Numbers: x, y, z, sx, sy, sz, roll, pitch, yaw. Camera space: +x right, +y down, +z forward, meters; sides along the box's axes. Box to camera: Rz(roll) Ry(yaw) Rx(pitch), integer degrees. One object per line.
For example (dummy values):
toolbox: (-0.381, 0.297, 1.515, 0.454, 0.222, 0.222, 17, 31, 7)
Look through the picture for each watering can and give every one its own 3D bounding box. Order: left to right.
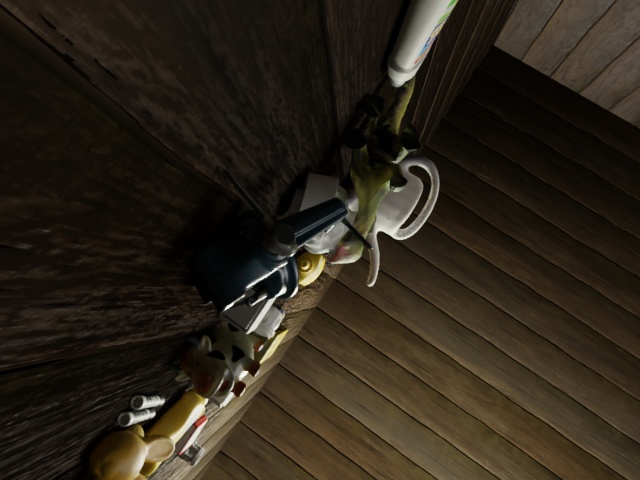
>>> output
watering can: (0.145, -0.069, 1.269, 0.346, 0.223, 0.105, -57, -170, 7)

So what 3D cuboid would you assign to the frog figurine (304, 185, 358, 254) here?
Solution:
frog figurine: (0.003, -0.050, 0.993, 0.138, 0.124, 0.156, -47, 135, -5)

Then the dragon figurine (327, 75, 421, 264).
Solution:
dragon figurine: (0.104, -0.130, 0.952, 0.237, 0.122, 0.419, 101, 11, -56)
